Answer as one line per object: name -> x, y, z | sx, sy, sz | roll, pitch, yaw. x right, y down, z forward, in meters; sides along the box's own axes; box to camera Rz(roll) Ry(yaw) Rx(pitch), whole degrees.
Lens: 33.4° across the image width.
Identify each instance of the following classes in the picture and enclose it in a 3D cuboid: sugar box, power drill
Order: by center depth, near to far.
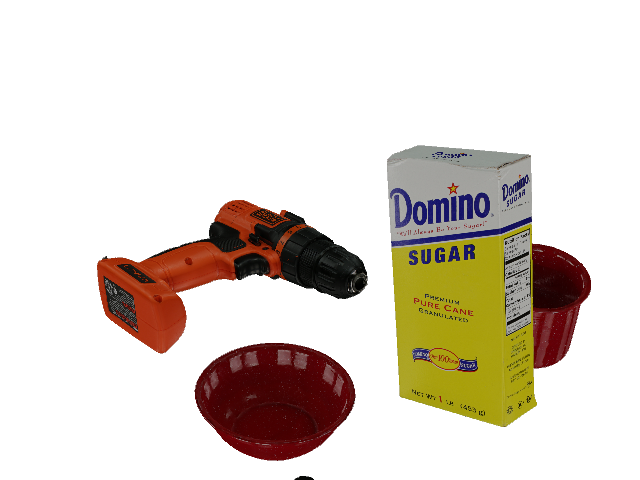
sugar box -> 0.094, 0.028, 0.715 | 0.094, 0.176, 0.048 | 9, 23, 42
power drill -> -0.078, 0.030, 0.905 | 0.187, 0.057, 0.185 | -22, 30, -35

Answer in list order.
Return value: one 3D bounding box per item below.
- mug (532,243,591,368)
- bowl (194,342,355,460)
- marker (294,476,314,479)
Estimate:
mug -> 0.190, 0.056, 0.989 | 0.093, 0.081, 0.117 | -13, 42, -17
bowl -> -0.046, 0.173, 1.085 | 0.162, 0.055, 0.162 | 1, 31, -1
marker -> -0.036, 0.145, 0.517 | 0.020, 0.020, 0.120 | 0, 14, 34
